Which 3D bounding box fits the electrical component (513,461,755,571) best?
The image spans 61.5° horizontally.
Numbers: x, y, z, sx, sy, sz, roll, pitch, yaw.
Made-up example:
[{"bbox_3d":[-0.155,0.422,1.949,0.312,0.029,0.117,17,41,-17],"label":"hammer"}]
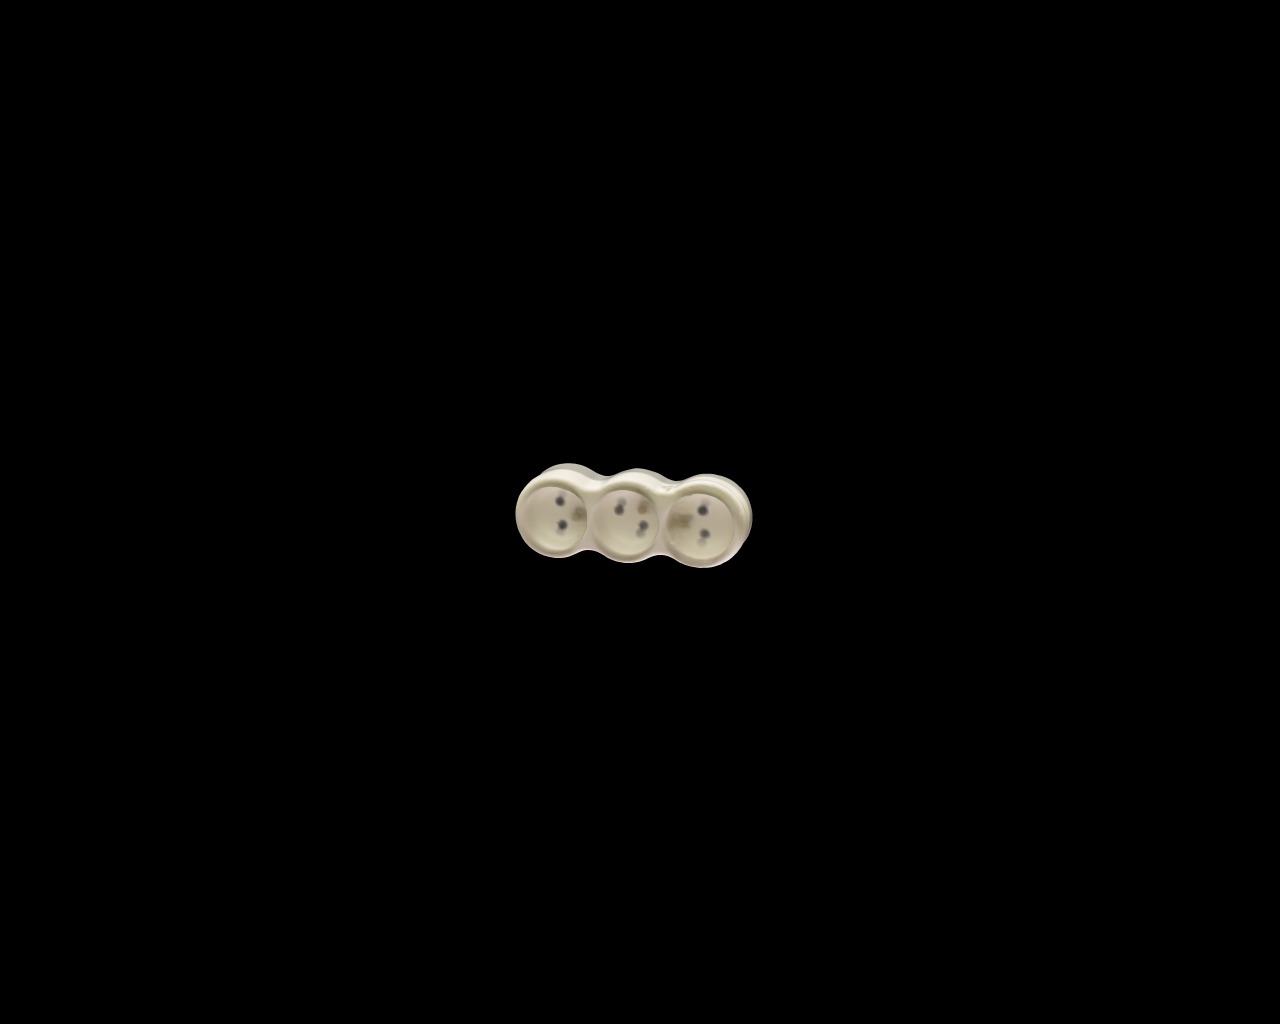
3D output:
[{"bbox_3d":[0.001,-0.003,0.650,0.138,0.052,0.074,4,16,14],"label":"electrical component"}]
